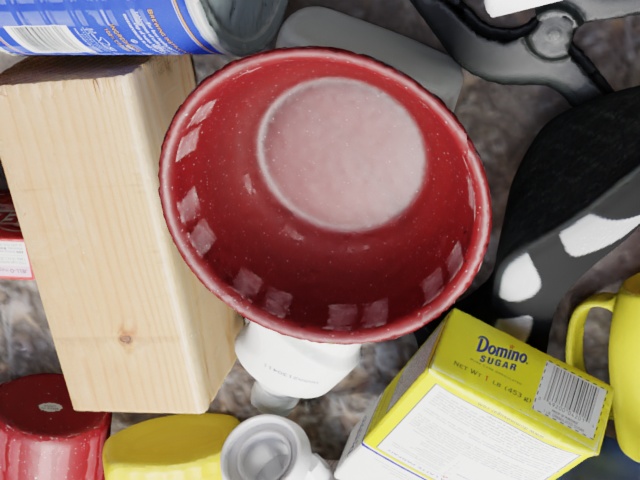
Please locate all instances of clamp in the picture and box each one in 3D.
[{"bbox_3d":[0.122,-0.099,0.542,0.171,0.039,0.120,15,114,12],"label":"clamp"}]

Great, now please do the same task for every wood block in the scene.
[{"bbox_3d":[-0.114,-0.009,0.629,0.091,0.090,0.206,-1,115,16],"label":"wood block"}]

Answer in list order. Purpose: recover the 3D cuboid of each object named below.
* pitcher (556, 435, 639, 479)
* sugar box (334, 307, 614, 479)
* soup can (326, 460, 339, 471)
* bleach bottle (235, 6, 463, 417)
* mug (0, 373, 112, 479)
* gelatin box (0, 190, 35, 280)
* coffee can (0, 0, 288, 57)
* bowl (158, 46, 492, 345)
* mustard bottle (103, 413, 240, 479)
[{"bbox_3d":[0.220,0.198,0.605,0.243,0.149,0.145,19,118,3],"label":"pitcher"},{"bbox_3d":[0.077,0.108,0.586,0.093,0.048,0.176,28,150,-1],"label":"sugar box"},{"bbox_3d":[0.007,0.179,0.700,0.102,0.068,0.068,-2,115,18],"label":"soup can"},{"bbox_3d":[-0.004,0.001,0.617,0.102,0.068,0.251,22,122,5],"label":"bleach bottle"},{"bbox_3d":[-0.194,0.140,0.738,0.117,0.093,0.081,34,122,40],"label":"mug"},{"bbox_3d":[-0.199,-0.005,0.665,0.089,0.073,0.030,1,116,16],"label":"gelatin box"},{"bbox_3d":[-0.098,-0.144,0.535,0.140,0.102,0.103,5,118,25],"label":"coffee can"},{"bbox_3d":[0.005,-0.028,0.524,0.162,0.055,0.162,7,123,11],"label":"bowl"},{"bbox_3d":[-0.095,0.214,0.747,0.096,0.058,0.192,-8,119,-15],"label":"mustard bottle"}]
